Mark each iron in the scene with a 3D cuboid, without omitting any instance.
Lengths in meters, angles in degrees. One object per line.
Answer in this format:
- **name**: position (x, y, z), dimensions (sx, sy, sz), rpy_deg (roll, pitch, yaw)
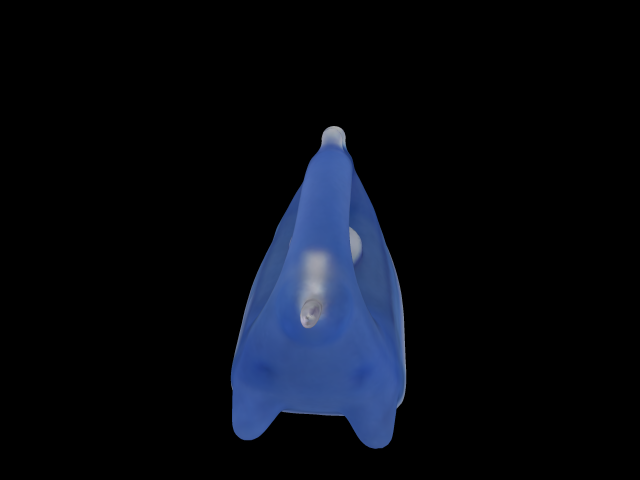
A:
- **iron**: position (0.004, 0.001, 0.400), dimensions (0.118, 0.141, 0.258), rpy_deg (2, 47, 3)
